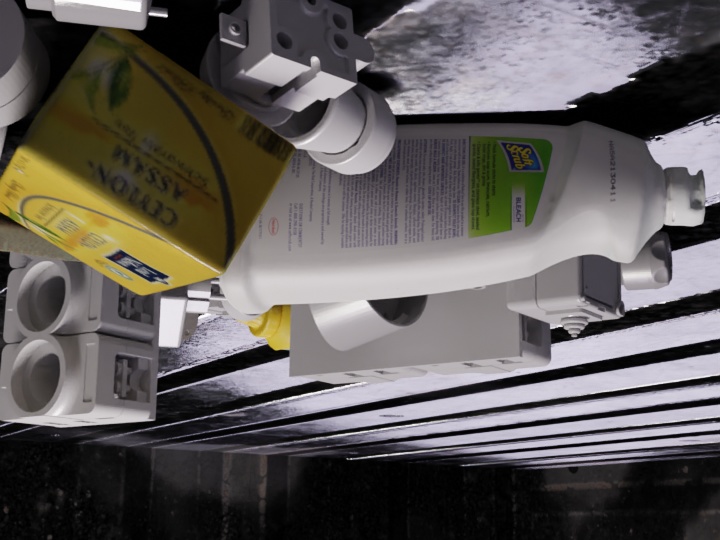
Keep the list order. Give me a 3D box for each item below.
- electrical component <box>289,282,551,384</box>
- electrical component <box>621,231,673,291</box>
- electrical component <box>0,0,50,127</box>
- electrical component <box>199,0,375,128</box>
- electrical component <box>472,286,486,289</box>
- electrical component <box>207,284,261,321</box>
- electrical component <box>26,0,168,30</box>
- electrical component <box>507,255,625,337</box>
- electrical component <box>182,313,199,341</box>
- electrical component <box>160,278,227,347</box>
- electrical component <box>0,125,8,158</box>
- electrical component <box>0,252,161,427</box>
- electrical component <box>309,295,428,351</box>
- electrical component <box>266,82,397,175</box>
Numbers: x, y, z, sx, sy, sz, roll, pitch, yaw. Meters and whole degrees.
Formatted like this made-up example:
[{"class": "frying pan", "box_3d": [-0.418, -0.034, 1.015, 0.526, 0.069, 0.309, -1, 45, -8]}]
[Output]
[{"class": "electrical component", "box_3d": [0.042, 0.023, 0.780, 0.186, 0.105, 0.060, -8, 163, 32]}, {"class": "electrical component", "box_3d": [0.195, -0.006, 0.787, 0.062, 0.043, 0.043, -4, 165, 24]}, {"class": "electrical component", "box_3d": [-0.204, -0.094, 0.434, 0.138, 0.052, 0.073, 0, 166, 1]}, {"class": "electrical component", "box_3d": [-0.037, -0.090, 0.461, 0.066, 0.048, 0.055, 12, 155, -38]}, {"class": "electrical component", "box_3d": [0.077, -0.018, 0.705, 0.035, 0.061, 0.035, 0, 166, 0]}, {"class": "electrical component", "box_3d": [-0.105, 0.019, 0.898, 0.066, 0.048, 0.055, 13, 169, -39]}, {"class": "electrical component", "box_3d": [-0.108, -0.110, 0.389, 0.078, 0.040, 0.040, 4, 166, -11]}, {"class": "electrical component", "box_3d": [0.128, -0.004, 0.687, 0.061, 0.096, 0.062, -8, 163, 37]}, {"class": "electrical component", "box_3d": [-0.183, 0.028, 0.923, 0.074, 0.052, 0.138, -8, 164, 29]}, {"class": "electrical component", "box_3d": [-0.128, 0.012, 0.773, 0.076, 0.083, 0.047, 4, 127, -15]}, {"class": "electrical component", "box_3d": [-0.197, -0.073, 0.519, 0.047, 0.055, 0.055, 11, 163, -25]}, {"class": "electrical component", "box_3d": [-0.183, 0.023, 0.698, 0.089, 0.150, 0.062, -9, 164, 32]}, {"class": "electrical component", "box_3d": [0.000, 0.000, 0.712, 0.064, 0.099, 0.099, -17, 159, 34]}, {"class": "electrical component", "box_3d": [-0.014, -0.074, 0.523, 0.045, 0.045, 0.055, -8, 164, 32]}]
